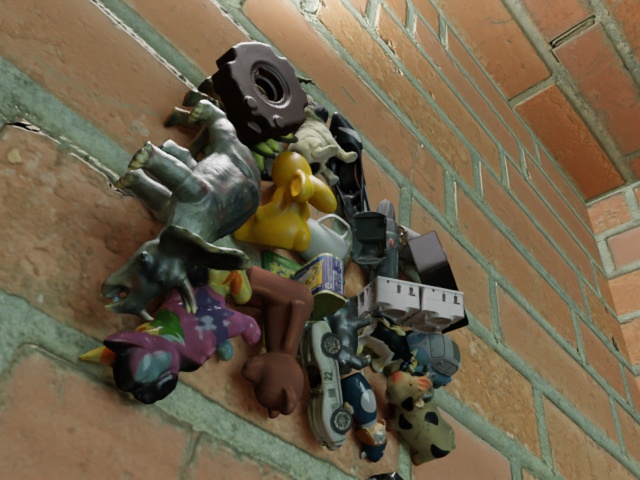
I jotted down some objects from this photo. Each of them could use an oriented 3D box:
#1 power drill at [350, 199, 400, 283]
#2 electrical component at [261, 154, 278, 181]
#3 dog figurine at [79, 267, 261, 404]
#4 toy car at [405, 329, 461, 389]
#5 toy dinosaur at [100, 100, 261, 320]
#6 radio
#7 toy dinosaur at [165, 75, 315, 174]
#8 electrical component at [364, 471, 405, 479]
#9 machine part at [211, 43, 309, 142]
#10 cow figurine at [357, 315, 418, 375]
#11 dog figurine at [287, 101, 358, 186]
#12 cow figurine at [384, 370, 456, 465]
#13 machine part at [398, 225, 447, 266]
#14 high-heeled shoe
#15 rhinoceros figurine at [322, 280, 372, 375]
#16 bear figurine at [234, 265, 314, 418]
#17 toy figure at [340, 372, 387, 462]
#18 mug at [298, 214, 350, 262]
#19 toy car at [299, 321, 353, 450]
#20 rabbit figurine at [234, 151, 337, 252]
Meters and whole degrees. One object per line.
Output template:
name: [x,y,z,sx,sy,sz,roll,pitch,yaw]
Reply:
power drill: [0.119,0.002,1.117,0.207,0.086,0.232,47,43,-73]
electrical component: [-0.103,-0.147,1.052,0.094,0.021,0.063,-6,71,-52]
dog figurine: [-0.193,0.105,0.696,0.219,0.108,0.191,0,67,-48]
toy car: [0.247,0.250,1.147,0.161,0.103,0.109,34,44,-31]
toy dinosaur: [-0.145,-0.068,0.723,0.192,0.131,0.405,45,36,-14]
radio: [0.270,0.096,1.227,0.131,0.073,0.229,-101,167,-49]
toy dinosaur: [-0.133,-0.239,1.001,0.198,0.105,0.471,46,45,-18]
electrical component: [0.116,0.453,0.881,0.134,0.058,0.115,49,34,-16]
machine part: [-0.098,-0.256,0.924,0.179,0.056,0.179,22,55,-36]
cow figurine: [0.144,0.213,1.048,0.167,0.098,0.068,45,32,-22]
dog figurine: [-0.035,-0.216,1.138,0.172,0.121,0.191,2,51,-54]
cow figurine: [0.186,0.323,0.998,0.194,0.127,0.085,54,32,-14]
machine part: [0.233,0.024,1.307,0.243,0.079,0.079,24,49,-42]
high-heeled shoe: [0.057,-0.151,1.180,0.145,0.086,0.248,-63,135,-68]
rhinoceros figurine: [0.032,0.154,0.978,0.112,0.073,0.190,18,54,-31]
bear figurine: [-0.078,0.155,0.799,0.132,0.120,0.196,18,68,-11]
toy figure: [0.079,0.311,0.937,0.064,0.058,0.154,-20,83,-16]
mug: [-0.002,-0.003,1.010,0.107,0.109,0.081,37,17,-17]
toy car: [0.005,0.231,0.864,0.056,0.073,0.201,1,72,-25]
rabbit figurine: [-0.057,-0.069,0.906,0.122,0.162,0.173,17,79,-37]
